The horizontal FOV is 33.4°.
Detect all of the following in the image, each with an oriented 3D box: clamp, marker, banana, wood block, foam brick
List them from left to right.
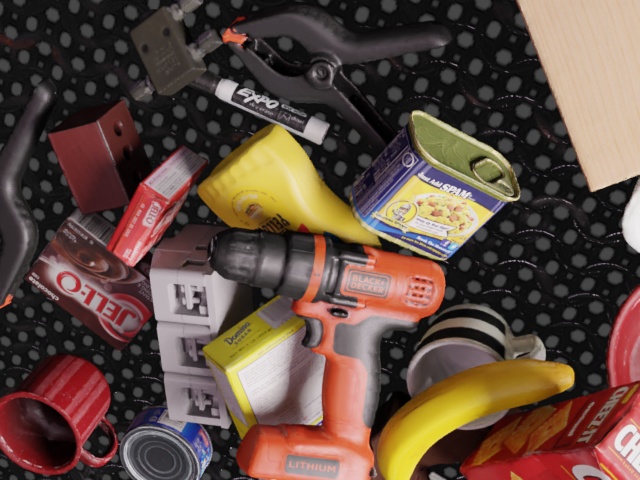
[{"bbox_3d":[-0.285,-0.043,0.927,0.165,0.036,0.210,-6,102,19],"label":"clamp"},{"bbox_3d":[-0.180,-0.068,0.887,0.051,0.053,0.078,-10,114,21],"label":"foam brick"},{"bbox_3d":[-0.051,-0.108,0.846,0.121,0.020,0.020,25,121,3],"label":"marker"},{"bbox_3d":[0.014,-0.138,0.800,0.171,0.039,0.120,27,121,-2],"label":"clamp"},{"bbox_3d":[0.104,0.138,0.828,0.069,0.037,0.198,31,125,-22],"label":"banana"},{"bbox_3d":[0.183,-0.146,0.679,0.091,0.090,0.206,-21,90,24],"label":"wood block"}]

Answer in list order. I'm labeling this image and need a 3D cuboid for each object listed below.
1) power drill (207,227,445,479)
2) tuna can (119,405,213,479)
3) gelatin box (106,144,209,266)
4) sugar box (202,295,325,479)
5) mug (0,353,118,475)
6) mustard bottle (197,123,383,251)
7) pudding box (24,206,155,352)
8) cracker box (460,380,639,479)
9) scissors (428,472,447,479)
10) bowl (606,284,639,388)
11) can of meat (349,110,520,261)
[{"bbox_3d":[-0.009,0.088,0.809,0.184,0.057,0.188,11,100,-13],"label":"power drill"},{"bbox_3d":[-0.150,0.204,1.032,0.086,0.033,0.086,7,119,13],"label":"tuna can"},{"bbox_3d":[-0.132,-0.029,0.872,0.030,0.089,0.073,34,121,-2],"label":"gelatin box"},{"bbox_3d":[-0.029,0.136,0.905,0.048,0.093,0.176,35,150,44],"label":"sugar box"},{"bbox_3d":[-0.241,0.168,1.013,0.117,0.081,0.093,37,121,-4],"label":"mug"},{"bbox_3d":[-0.006,0.001,0.867,0.191,0.058,0.096,47,132,-11],"label":"mustard bottle"},{"bbox_3d":[-0.194,0.034,0.953,0.113,0.039,0.090,40,122,-5],"label":"pudding box"},{"bbox_3d":[0.216,0.195,0.775,0.164,0.072,0.214,45,158,-1],"label":"cracker box"},{"bbox_3d":[0.170,0.278,0.915,0.202,0.016,0.096,24,116,8],"label":"scissors"},{"bbox_3d":[0.286,0.098,0.805,0.162,0.055,0.162,1,79,-4],"label":"bowl"},{"bbox_3d":[0.084,-0.037,0.807,0.102,0.057,0.084,23,127,-27],"label":"can of meat"}]
